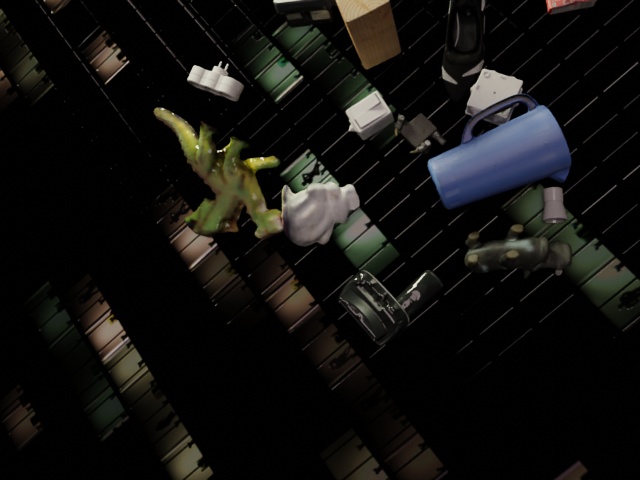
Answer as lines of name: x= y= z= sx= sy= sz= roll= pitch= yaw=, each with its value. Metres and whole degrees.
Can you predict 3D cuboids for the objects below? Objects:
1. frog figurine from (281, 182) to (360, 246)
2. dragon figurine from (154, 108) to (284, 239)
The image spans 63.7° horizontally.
frog figurine: x=0.003 y=-0.054 z=1.067 sx=0.159 sy=0.125 sz=0.135 roll=-3 pitch=114 yaw=6
dragon figurine: x=-0.241 y=-0.125 z=1.153 sx=0.412 sy=0.122 sz=0.242 roll=24 pitch=96 yaw=19
